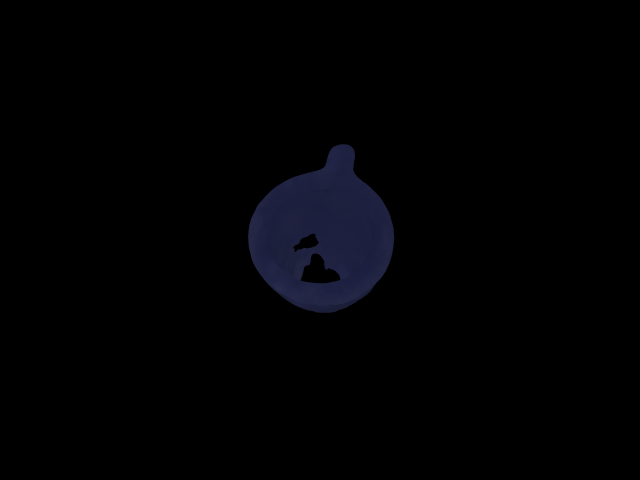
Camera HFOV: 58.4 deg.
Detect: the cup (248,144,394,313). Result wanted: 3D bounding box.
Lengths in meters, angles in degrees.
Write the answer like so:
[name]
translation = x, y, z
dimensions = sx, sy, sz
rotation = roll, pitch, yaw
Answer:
[cup]
translation = 0.004, 0.001, 0.400
dimensions = 0.091, 0.095, 0.118
rotation = 11, 66, 5
